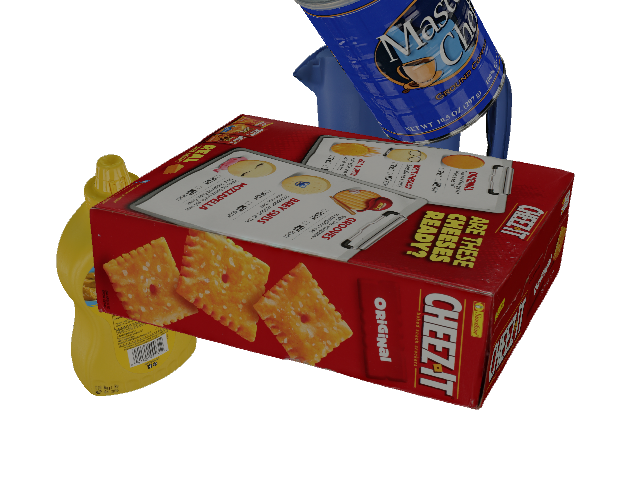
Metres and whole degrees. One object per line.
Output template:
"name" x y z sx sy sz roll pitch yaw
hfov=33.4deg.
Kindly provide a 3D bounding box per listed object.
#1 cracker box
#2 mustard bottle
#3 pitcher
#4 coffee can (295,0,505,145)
"cracker box" 0.011 0.001 0.578 0.214 0.072 0.164 13 28 22
"mustard bottle" -0.144 0.022 0.783 0.096 0.192 0.058 -22 43 -26
"pitcher" 0.072 -0.056 0.948 0.149 0.243 0.144 14 24 40
"coffee can" 0.055 -0.150 0.743 0.103 0.102 0.140 0 -37 37
